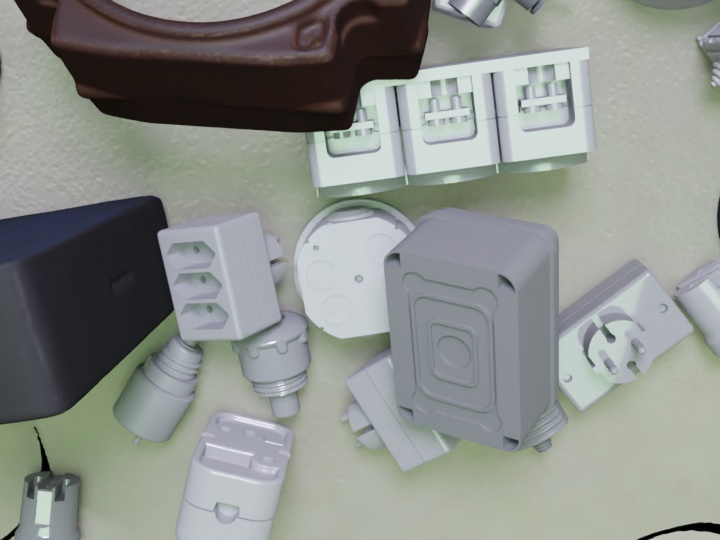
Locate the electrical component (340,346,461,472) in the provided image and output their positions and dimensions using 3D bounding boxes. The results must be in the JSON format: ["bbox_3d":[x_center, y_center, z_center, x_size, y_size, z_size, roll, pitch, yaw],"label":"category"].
[{"bbox_3d":[0.019,0.085,0.651,0.077,0.047,0.065,-32,91,36],"label":"electrical component"}]

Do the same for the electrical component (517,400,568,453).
[{"bbox_3d":[0.092,0.075,0.651,0.043,0.043,0.081,-31,99,7],"label":"electrical component"}]

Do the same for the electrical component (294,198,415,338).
[{"bbox_3d":[0.000,0.000,0.634,0.080,0.051,0.080,0,102,1],"label":"electrical component"}]

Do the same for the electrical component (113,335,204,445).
[{"bbox_3d":[-0.118,0.068,0.656,0.040,0.040,0.078,32,101,-5],"label":"electrical component"}]

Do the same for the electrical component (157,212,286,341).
[{"bbox_3d":[-0.069,-0.001,0.628,0.047,0.077,0.065,-3,103,36],"label":"electrical component"}]

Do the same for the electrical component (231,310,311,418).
[{"bbox_3d":[-0.050,0.058,0.651,0.048,0.048,0.062,-9,108,3],"label":"electrical component"}]

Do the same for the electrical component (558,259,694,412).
[{"bbox_3d":[0.148,0.043,0.626,0.083,0.075,0.047,-38,98,8],"label":"electrical component"}]

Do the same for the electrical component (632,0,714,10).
[{"bbox_3d":[0.180,-0.197,0.584,0.108,0.060,0.108,0,102,1],"label":"electrical component"}]

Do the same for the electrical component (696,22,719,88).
[{"bbox_3d":[0.239,-0.128,0.596,0.096,0.061,0.061,-42,98,9],"label":"electrical component"}]

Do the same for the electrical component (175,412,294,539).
[{"bbox_3d":[-0.074,0.130,0.640,0.054,0.095,0.059,14,102,-1],"label":"electrical component"}]

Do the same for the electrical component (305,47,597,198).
[{"bbox_3d":[0.047,-0.082,0.596,0.150,0.089,0.061,-7,101,3],"label":"electrical component"}]

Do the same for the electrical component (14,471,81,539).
[{"bbox_3d":[-0.196,0.154,0.677,0.040,0.040,0.046,6,95,0],"label":"electrical component"}]

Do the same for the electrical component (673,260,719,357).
[{"bbox_3d":[0.215,0.022,0.640,0.040,0.040,0.046,-39,93,8],"label":"electrical component"}]

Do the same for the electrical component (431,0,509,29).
[{"bbox_3d":[0.089,-0.174,0.597,0.076,0.047,0.083,18,102,-3],"label":"electrical component"}]

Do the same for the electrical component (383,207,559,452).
[{"bbox_3d":[0.062,0.030,0.571,0.078,0.057,0.113,13,125,29],"label":"electrical component"}]
